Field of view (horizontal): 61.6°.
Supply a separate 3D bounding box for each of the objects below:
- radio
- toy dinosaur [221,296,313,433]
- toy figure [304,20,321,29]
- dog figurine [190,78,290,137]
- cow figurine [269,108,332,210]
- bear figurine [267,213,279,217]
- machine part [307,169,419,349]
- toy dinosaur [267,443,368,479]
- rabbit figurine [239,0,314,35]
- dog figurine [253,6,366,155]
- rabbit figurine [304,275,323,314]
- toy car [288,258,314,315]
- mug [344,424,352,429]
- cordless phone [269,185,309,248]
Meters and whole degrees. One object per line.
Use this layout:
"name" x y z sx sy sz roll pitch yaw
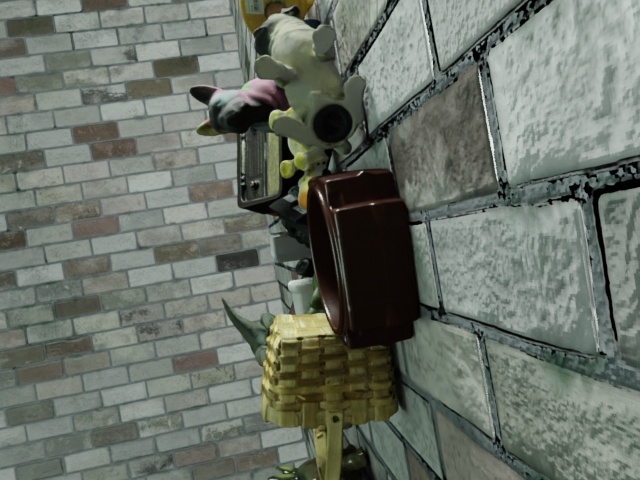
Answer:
"radio" -0.103 -0.171 1.086 0.073 0.131 0.229 19 -116 -48
"toy dinosaur" -0.093 0.281 1.286 0.405 0.131 0.192 48 154 -1
"toy figure" -0.008 -0.244 0.800 0.064 0.058 0.154 -26 -71 -58
"dog figurine" -0.113 -0.242 0.941 0.192 0.219 0.108 -113 19 -54
"cow figurine" -0.013 -0.133 0.862 0.068 0.098 0.167 -4 103 46
"bear figurine" -0.099 -0.160 1.376 0.120 0.132 0.196 35 -111 -54
"machine part" 0.042 0.017 0.653 0.201 0.087 0.200 -149 50 -77
"toy dinosaur" 0.003 0.482 1.051 0.471 0.199 0.105 102 154 -72
"rabbit figurine" -0.058 -0.390 0.863 0.162 0.122 0.173 76 -169 -49
"dog figurine" -0.015 -0.210 0.707 0.191 0.121 0.172 -104 -3 -61
"rabbit figurine" 0.009 0.112 0.889 0.159 0.121 0.170 110 165 -75
"toy car" -0.026 0.126 1.052 0.089 0.053 0.202 42 -123 -35
"mug" 0.027 0.338 1.127 0.109 0.081 0.107 102 166 -81
"cordless phone" -0.001 -0.003 0.984 0.147 0.089 0.184 30 151 55
